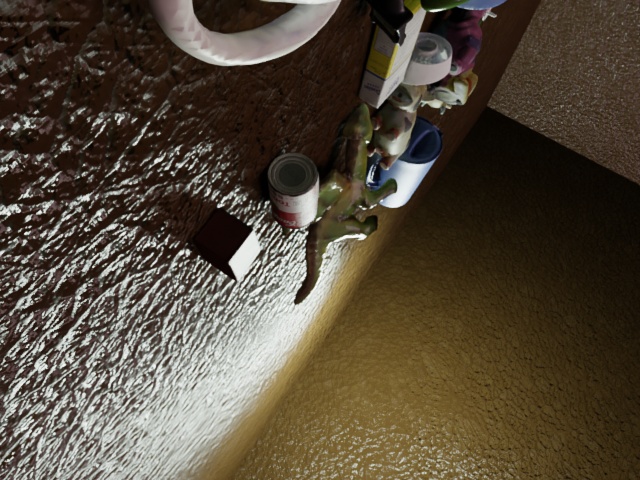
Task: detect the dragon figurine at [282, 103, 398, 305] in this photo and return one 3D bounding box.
[{"bbox_3d":[0.003,-0.047,0.925,0.242,0.123,0.408,13,107,-59],"label":"dragon figurine"}]

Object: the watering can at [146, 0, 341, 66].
[{"bbox_3d":[0.012,-0.244,0.356,0.354,0.104,0.219,-44,161,-46],"label":"watering can"}]
